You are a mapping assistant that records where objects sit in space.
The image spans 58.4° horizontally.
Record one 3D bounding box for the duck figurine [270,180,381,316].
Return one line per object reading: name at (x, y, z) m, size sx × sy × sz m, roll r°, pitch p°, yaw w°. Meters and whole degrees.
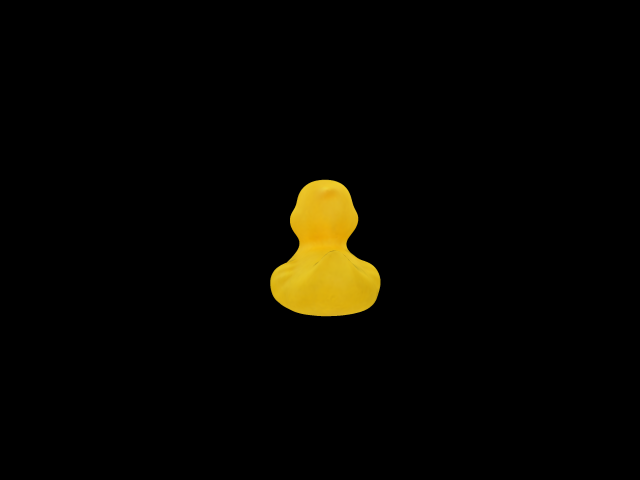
duck figurine at (0.004, 0.001, 0.400) m, size 0.077 × 0.086 × 0.104 m, roll -1°, pitch 9°, yaw -7°
